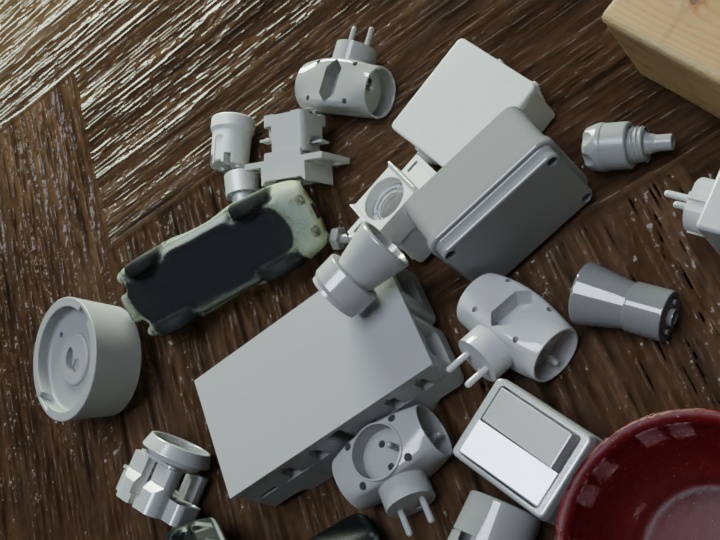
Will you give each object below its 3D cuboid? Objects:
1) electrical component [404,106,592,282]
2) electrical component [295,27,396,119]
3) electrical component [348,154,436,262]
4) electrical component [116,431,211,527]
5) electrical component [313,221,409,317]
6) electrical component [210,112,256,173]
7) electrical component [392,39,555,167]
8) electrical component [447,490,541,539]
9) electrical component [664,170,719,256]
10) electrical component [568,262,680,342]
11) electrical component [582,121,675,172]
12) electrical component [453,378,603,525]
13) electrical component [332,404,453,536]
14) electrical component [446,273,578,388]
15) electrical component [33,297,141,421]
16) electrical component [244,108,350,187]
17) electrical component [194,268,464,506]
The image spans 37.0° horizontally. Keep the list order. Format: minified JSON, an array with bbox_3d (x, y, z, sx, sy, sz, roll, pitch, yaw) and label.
[{"bbox_3d":[0.100,-0.049,0.771,0.113,0.078,0.057,-43,50,12],"label":"electrical component"},{"bbox_3d":[-0.008,-0.170,0.916,0.077,0.043,0.079,12,83,37],"label":"electrical component"},{"bbox_3d":[0.035,-0.042,0.820,0.081,0.064,0.042,-48,43,9],"label":"electrical component"},{"bbox_3d":[-0.156,0.166,0.868,0.078,0.058,0.057,20,85,39],"label":"electrical component"},{"bbox_3d":[0.000,0.000,0.760,0.055,0.045,0.045,-46,52,10],"label":"electrical component"},{"bbox_3d":[-0.116,-0.114,0.973,0.040,0.040,0.046,-5,73,33],"label":"electrical component"},{"bbox_3d":[0.088,-0.115,0.825,0.099,0.048,0.100,-51,51,6],"label":"electrical component"},{"bbox_3d":[0.087,0.175,0.700,0.055,0.055,0.047,15,76,38],"label":"electrical component"},{"bbox_3d":[0.231,-0.037,0.682,0.077,0.066,0.047,20,83,38],"label":"electrical component"},{"bbox_3d":[0.177,0.023,0.711,0.065,0.044,0.044,17,81,33],"label":"electrical component"},{"bbox_3d":[0.189,-0.087,0.754,0.061,0.035,0.035,-1,70,32],"label":"electrical component"},{"bbox_3d":[0.117,0.121,0.696,0.096,0.061,0.061,33,91,39],"label":"electrical component"},{"bbox_3d":[0.029,0.147,0.757,0.077,0.044,0.079,-36,54,17],"label":"electrical component"},{"bbox_3d":[0.095,0.050,0.744,0.079,0.043,0.077,-39,50,-15],"label":"electrical component"},{"bbox_3d":[-0.236,0.080,0.952,0.108,0.060,0.108,-8,79,45],"label":"electrical component"},{"bbox_3d":[-0.054,-0.102,0.912,0.081,0.042,0.063,-5,85,32],"label":"electrical component"},{"bbox_3d":[-0.024,0.085,0.810,0.186,0.060,0.105,-36,55,17],"label":"electrical component"}]
